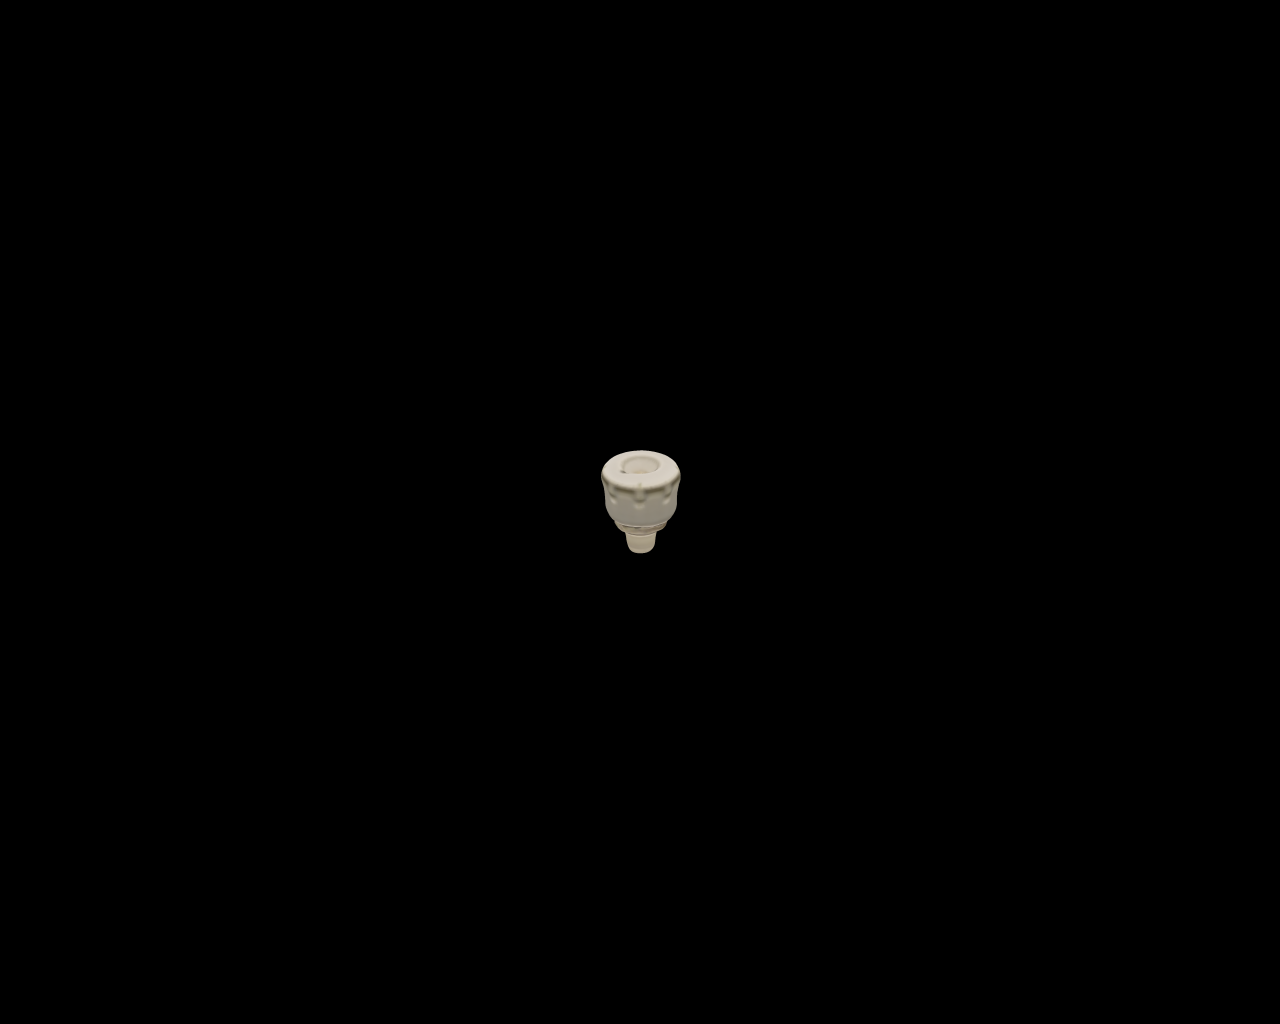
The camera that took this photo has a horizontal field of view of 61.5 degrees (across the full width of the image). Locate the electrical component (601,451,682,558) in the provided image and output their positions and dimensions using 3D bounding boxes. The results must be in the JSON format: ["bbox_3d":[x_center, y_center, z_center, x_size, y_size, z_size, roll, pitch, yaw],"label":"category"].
[{"bbox_3d":[0.001,-0.003,0.650,0.048,0.062,0.048,0,31,0],"label":"electrical component"}]
